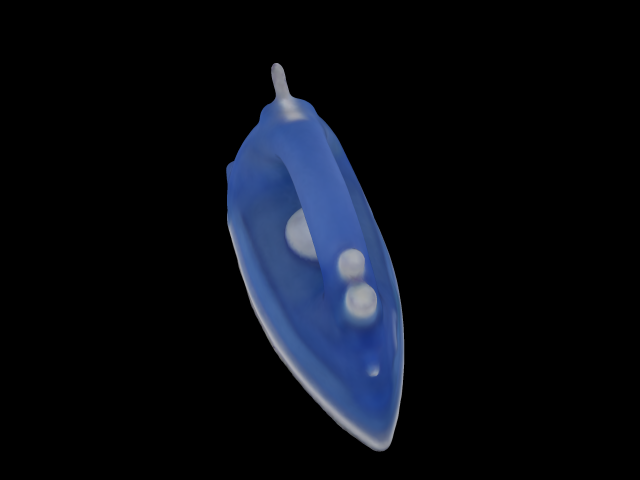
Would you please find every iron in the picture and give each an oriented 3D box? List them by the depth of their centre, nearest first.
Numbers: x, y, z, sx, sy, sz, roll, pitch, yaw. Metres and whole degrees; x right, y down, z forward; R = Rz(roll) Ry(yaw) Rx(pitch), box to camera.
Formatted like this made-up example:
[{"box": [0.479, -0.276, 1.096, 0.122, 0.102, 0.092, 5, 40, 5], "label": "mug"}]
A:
[{"box": [0.004, 0.001, 0.400, 0.119, 0.141, 0.258, -15, 54, -11], "label": "iron"}]
